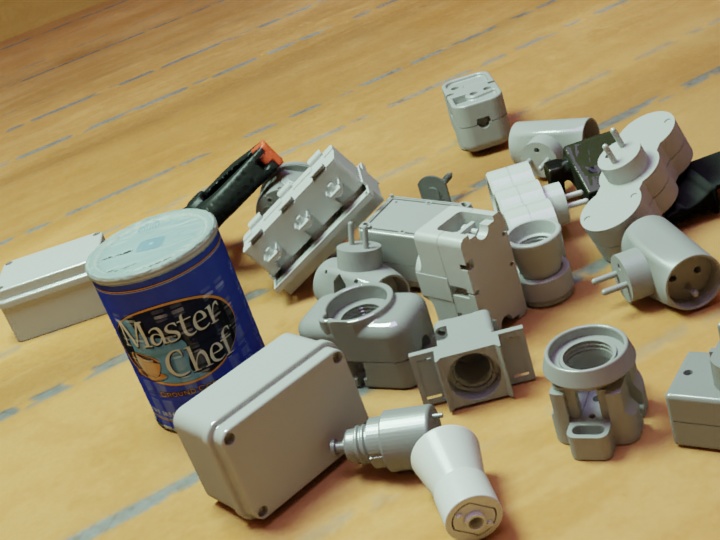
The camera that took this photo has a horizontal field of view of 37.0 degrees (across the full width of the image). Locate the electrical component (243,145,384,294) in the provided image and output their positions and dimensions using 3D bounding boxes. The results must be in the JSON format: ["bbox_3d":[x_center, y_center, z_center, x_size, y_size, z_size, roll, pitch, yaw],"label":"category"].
[{"bbox_3d":[-0.045,-0.047,0.959,0.121,0.063,0.078,-45,21,14],"label":"electrical component"}]

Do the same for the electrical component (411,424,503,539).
[{"bbox_3d":[0.059,0.128,0.638,0.044,0.044,0.065,-20,31,-2],"label":"electrical component"}]

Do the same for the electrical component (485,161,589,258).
[{"bbox_3d":[0.155,-0.052,0.909,0.074,0.052,0.138,-16,26,4],"label":"electrical component"}]

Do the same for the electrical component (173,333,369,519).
[{"bbox_3d":[-0.056,0.103,0.720,0.113,0.078,0.057,-35,28,-30],"label":"electrical component"}]

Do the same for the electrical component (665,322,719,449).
[{"bbox_3d":[0.223,0.062,0.619,0.083,0.075,0.047,2,33,36],"label":"electrical component"}]

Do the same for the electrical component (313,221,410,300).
[{"bbox_3d":[0.000,0.000,0.882,0.043,0.079,0.077,-15,20,-36],"label":"electrical component"}]

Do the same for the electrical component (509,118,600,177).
[{"bbox_3d":[0.178,-0.113,1.022,0.077,0.044,0.079,2,33,36],"label":"electrical component"}]

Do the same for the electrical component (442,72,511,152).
[{"bbox_3d":[0.125,-0.165,1.141,0.054,0.059,0.095,-17,26,3],"label":"electrical component"}]

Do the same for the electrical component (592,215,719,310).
[{"bbox_3d":[0.209,0.000,0.783,0.079,0.044,0.077,-20,26,-3],"label":"electrical component"}]

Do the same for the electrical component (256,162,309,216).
[{"bbox_3d":[-0.061,-0.060,1.036,0.080,0.080,0.051,-10,33,18],"label":"electrical component"}]

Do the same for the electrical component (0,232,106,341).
[{"bbox_3d":[-0.298,0.015,1.069,0.113,0.057,0.078,-19,26,0],"label":"electrical component"}]

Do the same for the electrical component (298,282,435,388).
[{"bbox_3d":[0.006,0.048,0.805,0.095,0.059,0.053,-1,31,31],"label":"electrical component"}]

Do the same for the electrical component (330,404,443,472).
[{"bbox_3d":[0.019,0.111,0.697,0.078,0.040,0.040,-10,27,17],"label":"electrical component"}]

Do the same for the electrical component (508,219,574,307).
[{"bbox_3d":[0.138,-0.005,0.827,0.045,0.055,0.045,-15,26,8],"label":"electrical component"}]

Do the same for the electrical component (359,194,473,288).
[{"bbox_3d":[0.057,-0.020,0.909,0.096,0.061,0.061,9,36,30],"label":"electrical component"}]

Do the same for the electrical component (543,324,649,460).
[{"bbox_3d":[0.147,0.071,0.672,0.058,0.057,0.078,-4,30,27],"label":"electrical component"}]

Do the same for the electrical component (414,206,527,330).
[{"bbox_3d":[0.081,0.002,0.812,0.050,0.089,0.056,-37,31,-32],"label":"electrical component"}]

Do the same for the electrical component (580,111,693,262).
[{"bbox_3d":[0.215,-0.080,0.860,0.052,0.073,0.138,-6,43,46],"label":"electrical component"}]

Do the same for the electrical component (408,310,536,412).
[{"bbox_3d":[0.078,0.061,0.754,0.081,0.042,0.063,-15,23,6],"label":"electrical component"}]
